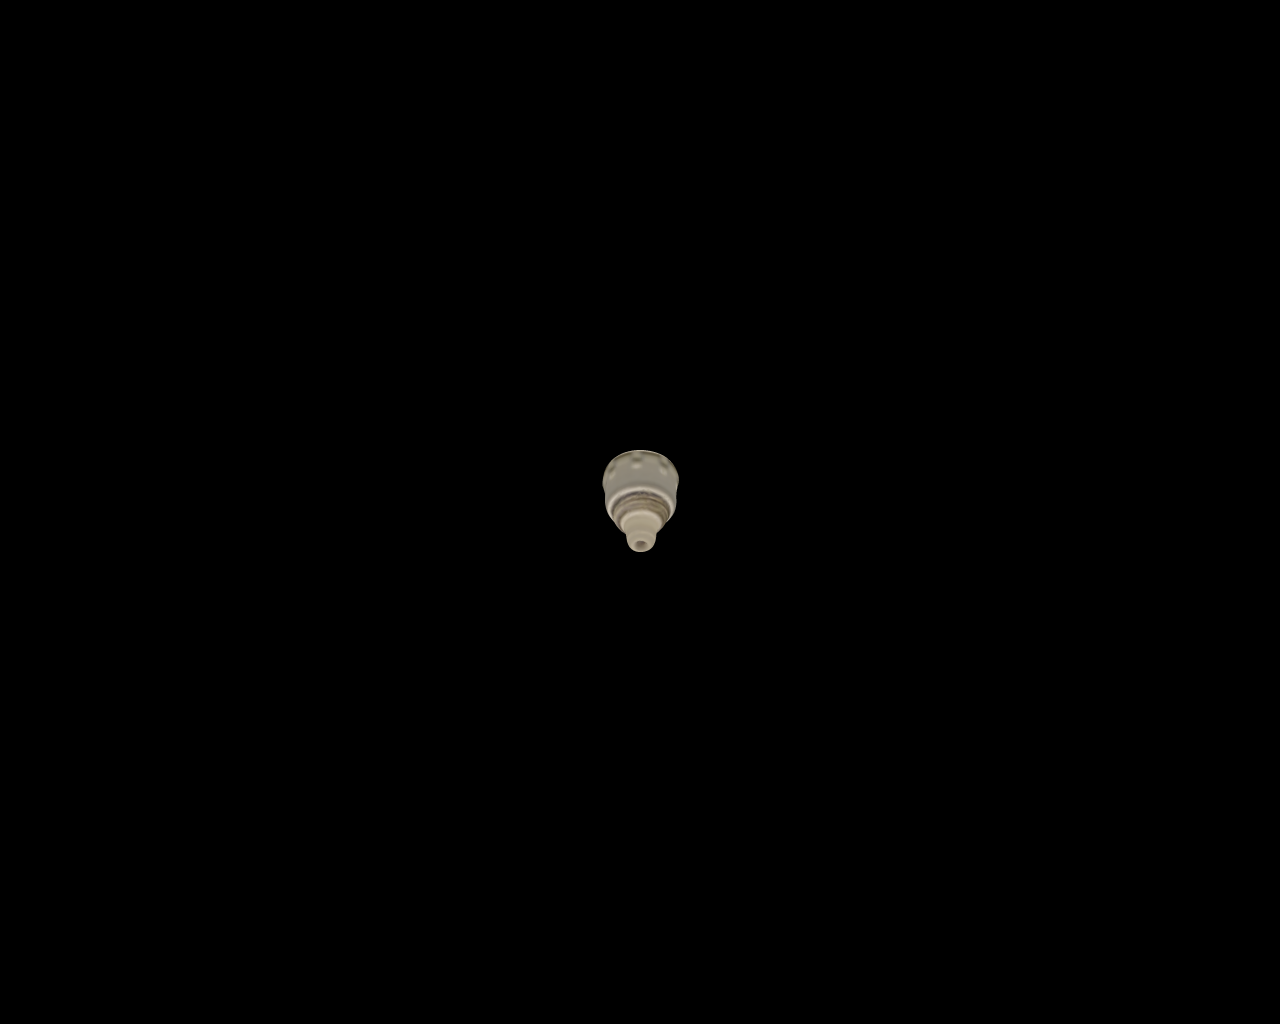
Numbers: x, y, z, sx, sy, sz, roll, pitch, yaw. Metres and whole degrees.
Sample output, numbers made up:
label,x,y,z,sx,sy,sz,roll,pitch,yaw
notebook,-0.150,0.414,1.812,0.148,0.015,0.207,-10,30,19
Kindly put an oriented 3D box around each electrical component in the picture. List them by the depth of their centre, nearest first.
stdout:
label,x,y,z,sx,sy,sz,roll,pitch,yaw
electrical component,0.001,-0.003,0.650,0.048,0.062,0.048,0,-41,0
